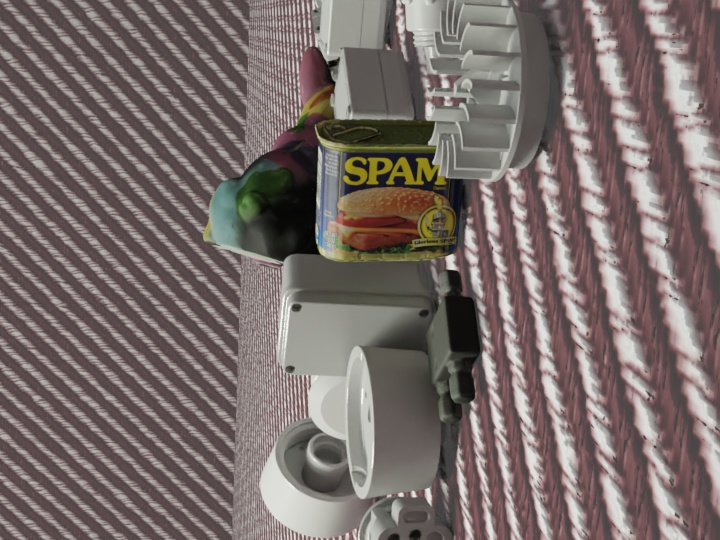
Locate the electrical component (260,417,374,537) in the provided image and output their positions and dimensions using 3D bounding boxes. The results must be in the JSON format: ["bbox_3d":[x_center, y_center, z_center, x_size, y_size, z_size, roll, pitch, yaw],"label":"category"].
[{"bbox_3d":[-0.034,0.184,0.993,0.108,0.108,0.060,-100,21,-48],"label":"electrical component"}]

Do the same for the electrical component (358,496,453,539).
[{"bbox_3d":[0.031,0.194,0.760,0.057,0.058,0.078,-147,59,-75],"label":"electrical component"}]

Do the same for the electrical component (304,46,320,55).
[{"bbox_3d":[-0.036,-0.227,1.207,0.076,0.047,0.065,107,160,-55],"label":"electrical component"}]

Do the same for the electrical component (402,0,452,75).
[{"bbox_3d":[0.052,-0.162,0.717,0.048,0.048,0.062,-123,28,-72],"label":"electrical component"}]

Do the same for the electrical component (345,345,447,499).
[{"bbox_3d":[0.028,0.107,0.770,0.108,0.060,0.108,180,90,-79],"label":"electrical component"}]

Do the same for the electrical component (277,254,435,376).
[{"bbox_3d":[-0.005,0.036,0.816,0.057,0.113,0.078,-98,13,-54],"label":"electrical component"}]

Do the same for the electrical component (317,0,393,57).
[{"bbox_3d":[-0.002,-0.245,0.978,0.061,0.061,0.096,-112,25,-66],"label":"electrical component"}]

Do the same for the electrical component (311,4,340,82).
[{"bbox_3d":[-0.020,-0.229,1.069,0.063,0.042,0.081,67,-170,-47],"label":"electrical component"}]

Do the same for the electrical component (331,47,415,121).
[{"bbox_3d":[0.013,-0.127,0.877,0.061,0.061,0.096,104,164,-50],"label":"electrical component"}]

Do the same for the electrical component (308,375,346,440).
[{"bbox_3d":[-0.003,0.099,0.900,0.051,0.080,0.080,-95,11,-57],"label":"electrical component"}]

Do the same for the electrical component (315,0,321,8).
[{"bbox_3d":[-0.020,-0.291,1.132,0.055,0.048,0.066,166,105,-72],"label":"electrical component"}]
